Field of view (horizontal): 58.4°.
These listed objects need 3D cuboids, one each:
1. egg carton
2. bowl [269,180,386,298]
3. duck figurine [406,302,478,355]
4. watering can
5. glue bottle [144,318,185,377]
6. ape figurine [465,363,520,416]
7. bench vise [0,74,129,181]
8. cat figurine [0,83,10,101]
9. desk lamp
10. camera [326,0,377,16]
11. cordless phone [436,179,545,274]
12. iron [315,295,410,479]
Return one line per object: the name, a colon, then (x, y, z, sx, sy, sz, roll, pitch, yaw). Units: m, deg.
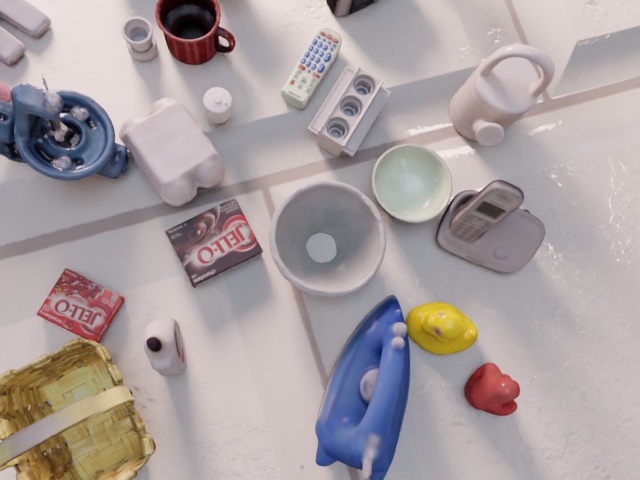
egg carton: (-0.210, -0.128, 0.825, 0.107, 0.069, 0.150, -36, 86, -13)
bowl: (0.008, 0.003, 0.827, 0.167, 0.074, 0.167, 2, 79, -7)
duck figurine: (0.182, 0.126, 0.822, 0.104, 0.086, 0.077, 16, 77, -4)
watering can: (0.271, -0.218, 0.845, 0.101, 0.194, 0.173, 1, 79, -7)
glue bottle: (-0.199, 0.134, 0.723, 0.037, 0.173, 0.078, -13, 81, -10)
ape figurine: (0.251, 0.213, 0.811, 0.076, 0.092, 0.078, -4, 80, -8)
bench vise: (-0.367, -0.140, 0.728, 0.207, 0.219, 0.121, -3, 79, -8)
cat figurine: (-0.504, -0.246, 0.782, 0.128, 0.117, 0.067, 45, 77, 2)
desk lamp: (-0.497, -0.372, 0.758, 0.203, 0.213, 0.118, 33, 77, 0)
camera: (0.057, -0.456, 0.909, 0.143, 0.100, 0.137, -31, 85, -12)
cordless phone: (0.259, -0.023, 0.810, 0.147, 0.185, 0.094, 20, 77, -3)
iron: (0.079, 0.190, 0.767, 0.118, 0.141, 0.258, 17, 77, -4)
